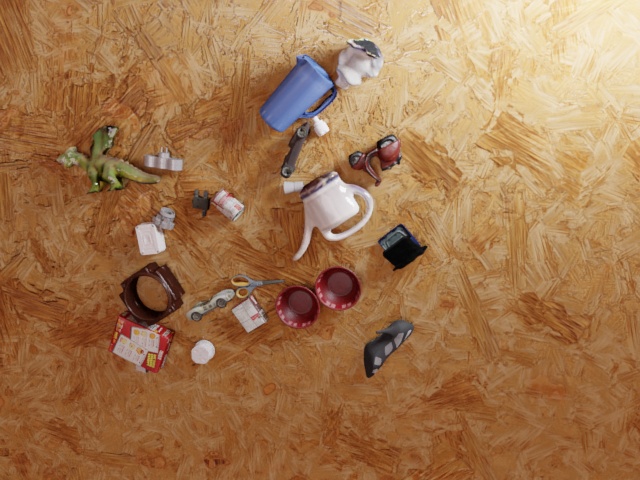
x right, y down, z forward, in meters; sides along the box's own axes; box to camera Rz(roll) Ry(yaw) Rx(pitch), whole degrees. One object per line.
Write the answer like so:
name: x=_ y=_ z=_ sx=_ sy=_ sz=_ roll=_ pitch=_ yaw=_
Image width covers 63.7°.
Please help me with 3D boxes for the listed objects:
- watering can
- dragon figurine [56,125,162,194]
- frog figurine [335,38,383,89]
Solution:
watering can: x=0.005 y=-0.087 z=1.725 sx=0.345 sy=0.224 sz=0.105 roll=-31 pitch=4 yaw=15
dragon figurine: x=-0.750 y=-0.289 z=1.830 sx=0.409 sy=0.242 sz=0.122 roll=-7 pitch=2 yaw=14
frog figurine: x=0.120 y=-0.547 z=1.623 sx=0.137 sy=0.126 sz=0.156 roll=21 pitch=-44 yaw=-5
